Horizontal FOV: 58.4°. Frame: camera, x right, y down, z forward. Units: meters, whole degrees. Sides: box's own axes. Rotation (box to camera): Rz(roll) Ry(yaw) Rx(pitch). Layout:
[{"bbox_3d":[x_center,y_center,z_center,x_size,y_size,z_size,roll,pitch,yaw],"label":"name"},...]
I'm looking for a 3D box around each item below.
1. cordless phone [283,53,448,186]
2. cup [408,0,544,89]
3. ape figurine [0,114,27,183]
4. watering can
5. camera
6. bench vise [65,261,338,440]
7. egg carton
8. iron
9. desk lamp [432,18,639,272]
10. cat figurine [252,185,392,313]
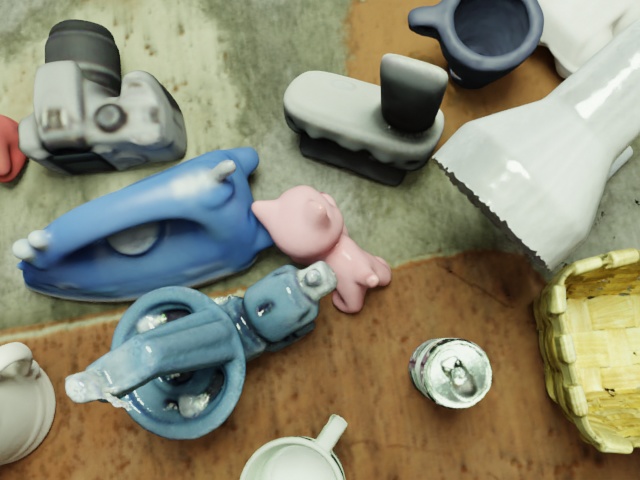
[{"bbox_3d":[0.039,-0.124,0.489,0.147,0.185,0.094,16,81,6],"label":"cordless phone"},{"bbox_3d":[0.138,-0.185,0.541,0.117,0.095,0.092,7,80,4],"label":"cup"},{"bbox_3d":[-0.330,-0.093,0.549,0.076,0.092,0.077,-41,80,-4],"label":"ape figurine"},{"bbox_3d":[-0.309,0.151,0.453,0.101,0.194,0.173,23,82,7],"label":"watering can"},{"bbox_3d":[-0.213,-0.143,0.548,0.143,0.101,0.137,-7,79,2],"label":"camera"},{"bbox_3d":[-0.092,0.068,0.444,0.121,0.220,0.207,41,84,9],"label":"bench vise"},{"bbox_3d":[0.241,-0.233,0.557,0.107,0.069,0.150,-39,80,-4],"label":"egg carton"},{"bbox_3d":[-0.169,-0.008,0.501,0.258,0.141,0.118,-20,79,-1],"label":"iron"},{"bbox_3d":[0.186,-0.070,0.458,0.203,0.213,0.118,-43,80,-5],"label":"desk lamp"},{"bbox_3d":[0.005,0.002,0.503,0.127,0.118,0.067,43,85,9],"label":"cat figurine"}]
